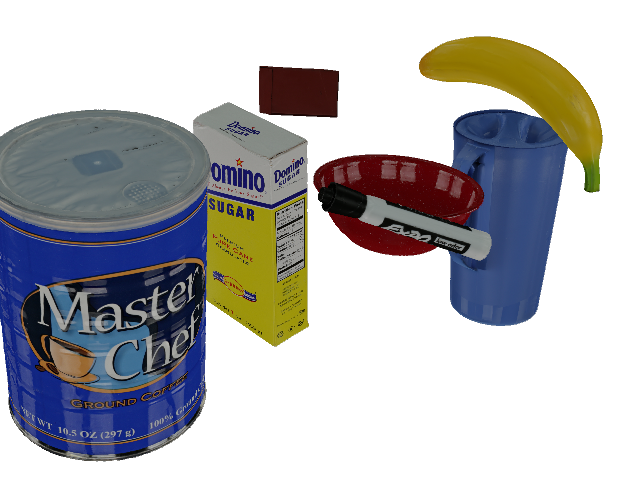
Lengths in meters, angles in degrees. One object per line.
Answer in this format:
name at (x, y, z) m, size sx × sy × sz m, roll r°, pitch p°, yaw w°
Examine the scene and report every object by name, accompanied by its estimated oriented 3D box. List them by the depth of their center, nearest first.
coffee can at (-0.106, 0.021, 0.522) m, size 0.103 × 0.140 × 0.103 m, roll 3°, pitch 33°, yaw -2°
marker at (0.053, -0.012, 0.667) m, size 0.121 × 0.020 × 0.020 m, roll 17°, pitch -7°, yaw -23°
banana at (0.147, -0.115, 0.811) m, size 0.037 × 0.070 × 0.198 m, roll 2°, pitch 32°, yaw -44°
sugar box at (-0.054, -0.011, 0.846) m, size 0.048 × 0.176 × 0.093 m, roll -31°, pitch 43°, yaw -34°
bowl at (0.071, -0.029, 1.013) m, size 0.162 × 0.055 × 0.162 m, roll 4°, pitch 25°, yaw -2°
foam brick at (-0.024, -0.162, 1.163) m, size 0.078 × 0.051 × 0.053 m, roll 0°, pitch 11°, yaw -18°
pitcher at (0.208, -0.022, 1.257) m, size 0.149 × 0.243 × 0.145 m, roll -1°, pitch 25°, yaw -4°
